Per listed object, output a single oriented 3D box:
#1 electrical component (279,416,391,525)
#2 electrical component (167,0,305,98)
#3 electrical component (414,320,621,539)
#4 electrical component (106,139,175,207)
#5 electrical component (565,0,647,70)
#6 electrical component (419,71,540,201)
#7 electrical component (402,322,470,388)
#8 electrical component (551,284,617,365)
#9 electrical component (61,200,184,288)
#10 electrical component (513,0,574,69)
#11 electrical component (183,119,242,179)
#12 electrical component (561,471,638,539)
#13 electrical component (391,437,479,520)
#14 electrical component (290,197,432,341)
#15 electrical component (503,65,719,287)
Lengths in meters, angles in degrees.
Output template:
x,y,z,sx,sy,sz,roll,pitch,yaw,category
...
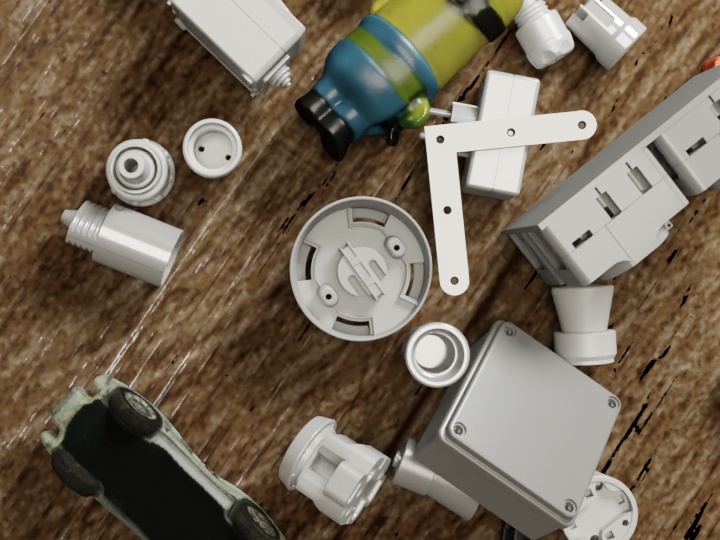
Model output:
x,y,z,sx,sy,sz,roll,pitch,yaw,category
-0.019,0.139,0.750,0.057,0.078,0.058,31,88,17,electrical component
-0.077,-0.168,0.748,0.096,0.062,0.061,44,87,-3,electrical component
0.110,0.110,0.744,0.109,0.056,0.108,35,55,-3,electrical component
-0.154,-0.069,0.742,0.048,0.062,0.048,0,90,-5,electrical component
0.177,-0.175,0.780,0.046,0.040,0.040,44,87,3,electrical component
0.081,-0.098,0.768,0.076,0.047,0.083,11,89,0,electrical component
0.050,0.057,0.757,0.044,0.065,0.044,0,90,-4,electrical component
0.162,0.039,0.776,0.045,0.045,0.055,-3,91,-4,electrical component
-0.169,-0.023,0.751,0.081,0.043,0.043,22,88,-4,electrical component
0.127,-0.179,0.778,0.035,0.035,0.061,-29,90,-4,electrical component
-0.102,-0.083,0.754,0.040,0.046,0.040,0,90,-4,electrical component
0.166,0.171,0.775,0.055,0.047,0.055,0,90,-4,electrical component
0.055,0.147,0.770,0.065,0.044,0.044,22,88,0,electrical component
0.000,0.000,0.753,0.099,0.064,0.099,0,90,-4,electrical component
0.201,-0.063,0.748,0.186,0.105,0.060,-39,93,-4,electrical component
